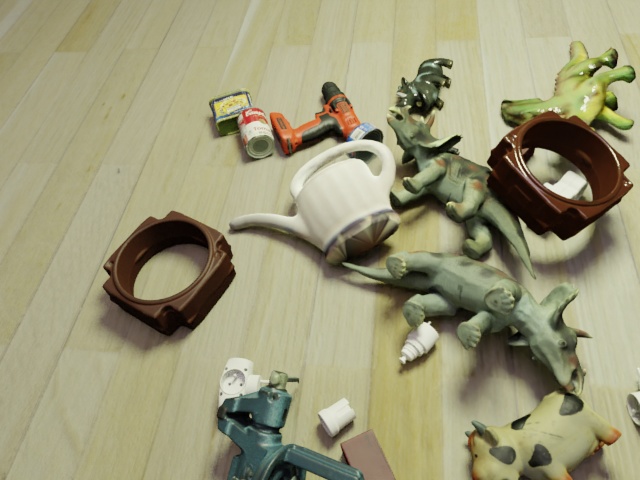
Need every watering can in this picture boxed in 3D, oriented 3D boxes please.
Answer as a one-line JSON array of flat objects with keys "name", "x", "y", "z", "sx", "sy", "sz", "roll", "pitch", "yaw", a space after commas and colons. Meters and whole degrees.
[{"name": "watering can", "x": 0.003, "y": -0.049, "z": 0.978, "sx": 0.346, "sy": 0.102, "sz": 0.228, "roll": -32, "pitch": 61, "yaw": 7}]

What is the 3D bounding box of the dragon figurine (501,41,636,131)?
[{"name": "dragon figurine", "x": 0.514, "y": -0.317, "z": 1.109, "sx": 0.242, "sy": 0.119, "sz": 0.420, "roll": -10, "pitch": 39, "yaw": 9}]
